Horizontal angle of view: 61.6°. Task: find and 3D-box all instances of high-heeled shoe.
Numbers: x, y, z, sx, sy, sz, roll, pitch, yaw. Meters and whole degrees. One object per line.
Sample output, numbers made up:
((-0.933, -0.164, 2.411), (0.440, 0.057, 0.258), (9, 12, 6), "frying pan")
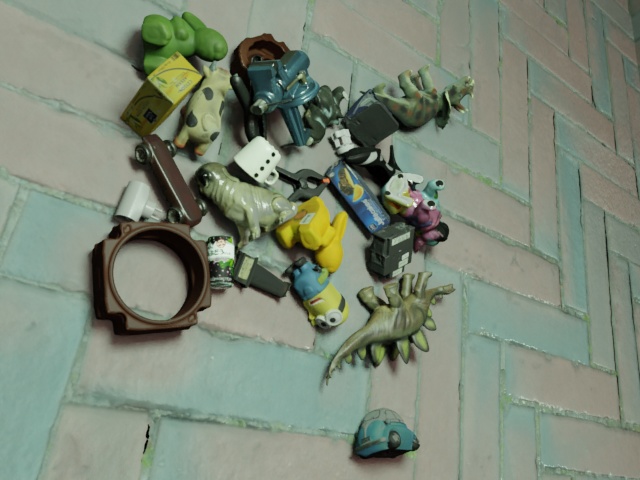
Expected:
((0.139, -0.168, 1.392), (0.249, 0.086, 0.145), (-18, 111, -47), "high-heeled shoe")

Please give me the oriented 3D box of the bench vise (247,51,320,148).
((-0.068, -0.299, 1.197), (0.224, 0.129, 0.240), (-73, 152, -43), "bench vise")

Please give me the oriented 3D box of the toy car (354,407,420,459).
((0.149, 0.433, 1.218), (0.161, 0.109, 0.103), (18, 48, -41), "toy car")

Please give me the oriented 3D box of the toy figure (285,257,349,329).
((-0.001, 0.118, 1.215), (0.089, 0.082, 0.180), (-39, 97, -37), "toy figure")

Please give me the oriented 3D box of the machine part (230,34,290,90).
((-0.129, -0.407, 1.297), (0.179, 0.056, 0.179), (11, 70, -35), "machine part")

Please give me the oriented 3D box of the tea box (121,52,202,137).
((-0.312, -0.277, 1.048), (0.068, 0.170, 0.098), (44, 56, -16), "tea box")

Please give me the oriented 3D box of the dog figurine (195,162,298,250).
((-0.154, -0.099, 1.144), (0.172, 0.121, 0.190), (-31, 92, -43), "dog figurine")

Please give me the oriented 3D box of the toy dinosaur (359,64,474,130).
((0.278, -0.392, 1.563), (0.405, 0.131, 0.192), (-28, 92, -32), "toy dinosaur")

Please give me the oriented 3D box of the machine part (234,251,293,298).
((-0.126, 0.082, 1.161), (0.139, 0.039, 0.084), (28, 53, -25), "machine part")

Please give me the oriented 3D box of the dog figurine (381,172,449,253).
((0.252, -0.063, 1.424), (0.192, 0.219, 0.108), (14, 56, 14), "dog figurine")

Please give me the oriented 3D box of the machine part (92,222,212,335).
((-0.309, 0.070, 0.997), (0.201, 0.087, 0.201), (2, 75, -38), "machine part")

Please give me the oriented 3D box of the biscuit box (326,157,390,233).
((0.099, -0.111, 1.359), (0.202, 0.059, 0.063), (51, 16, -13), "biscuit box")

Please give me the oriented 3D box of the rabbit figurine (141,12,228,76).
((-0.281, -0.410, 1.137), (0.170, 0.121, 0.159), (2, 36, -11), "rabbit figurine")

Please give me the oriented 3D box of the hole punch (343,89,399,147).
((0.133, -0.321, 1.430), (0.142, 0.116, 0.092), (40, 27, -37), "hole punch")

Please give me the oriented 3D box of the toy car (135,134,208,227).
((-0.301, -0.116, 1.079), (0.202, 0.053, 0.089), (61, 35, -4), "toy car")

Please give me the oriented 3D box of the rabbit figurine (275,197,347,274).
((-0.003, -0.004, 1.250), (0.173, 0.122, 0.162), (57, 41, -26), "rabbit figurine")

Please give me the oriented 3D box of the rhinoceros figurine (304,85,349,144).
((0.009, -0.327, 1.363), (0.112, 0.073, 0.190), (39, 57, -19), "rhinoceros figurine")

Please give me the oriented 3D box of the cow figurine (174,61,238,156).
((-0.237, -0.286, 1.130), (0.085, 0.127, 0.195), (27, 48, -31), "cow figurine")

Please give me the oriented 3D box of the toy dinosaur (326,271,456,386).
((0.178, 0.200, 1.310), (0.471, 0.105, 0.198), (-17, 90, -34), "toy dinosaur")

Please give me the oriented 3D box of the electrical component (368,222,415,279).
((0.180, 0.031, 1.359), (0.115, 0.058, 0.134), (-19, 123, -38), "electrical component")
